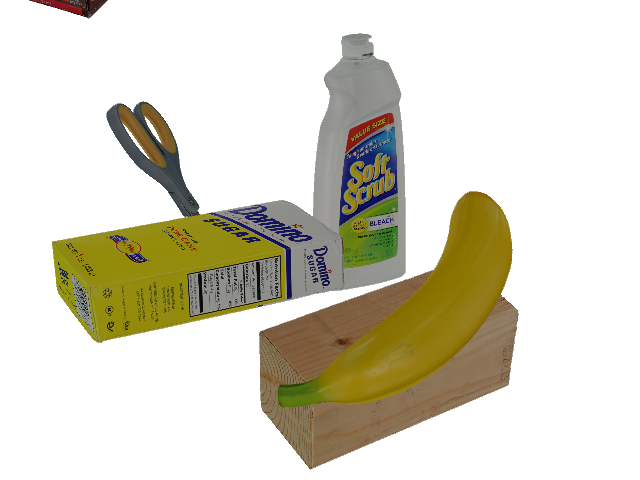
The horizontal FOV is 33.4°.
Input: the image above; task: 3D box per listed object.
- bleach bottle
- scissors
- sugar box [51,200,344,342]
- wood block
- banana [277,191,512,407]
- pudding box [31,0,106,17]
[{"bbox_3d":[0.034,-0.080,1.075,0.102,0.251,0.068,-10,23,-17],"label":"bleach bottle"},{"bbox_3d":[-0.123,-0.048,0.969,0.016,0.201,0.096,-29,24,19],"label":"scissors"},{"bbox_3d":[-0.082,0.016,0.720,0.176,0.048,0.093,-14,25,-24],"label":"sugar box"},{"bbox_3d":[0.059,0.102,0.922,0.205,0.090,0.091,-17,37,-25],"label":"wood block"},{"bbox_3d":[0.059,0.027,0.561,0.070,0.037,0.197,17,41,33],"label":"banana"},{"bbox_3d":[-0.193,-0.218,0.808,0.090,0.039,0.113,18,38,4],"label":"pudding box"}]
